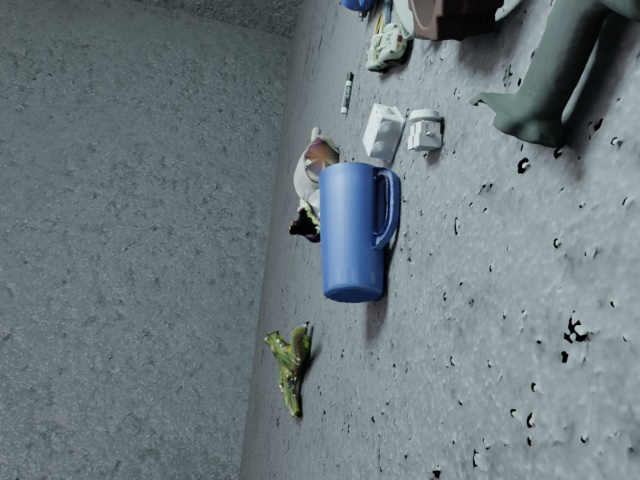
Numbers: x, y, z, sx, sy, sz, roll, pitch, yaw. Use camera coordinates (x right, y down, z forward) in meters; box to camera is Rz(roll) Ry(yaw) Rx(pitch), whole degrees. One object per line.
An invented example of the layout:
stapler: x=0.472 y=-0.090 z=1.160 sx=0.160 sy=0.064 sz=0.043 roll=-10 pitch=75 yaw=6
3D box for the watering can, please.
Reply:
watering can: x=-0.014 y=-0.242 z=1.557 sx=0.220 sy=0.104 sz=0.354 roll=127 pitch=153 yaw=-63

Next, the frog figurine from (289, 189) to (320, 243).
frog figurine: x=0.004 y=-0.071 z=1.403 sx=0.162 sy=0.123 sz=0.134 roll=-37 pitch=-38 yaw=-50

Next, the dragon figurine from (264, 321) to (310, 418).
dragon figurine: x=-0.069 y=0.357 z=1.412 sx=0.405 sy=0.122 sz=0.245 roll=130 pitch=130 yaw=-72
